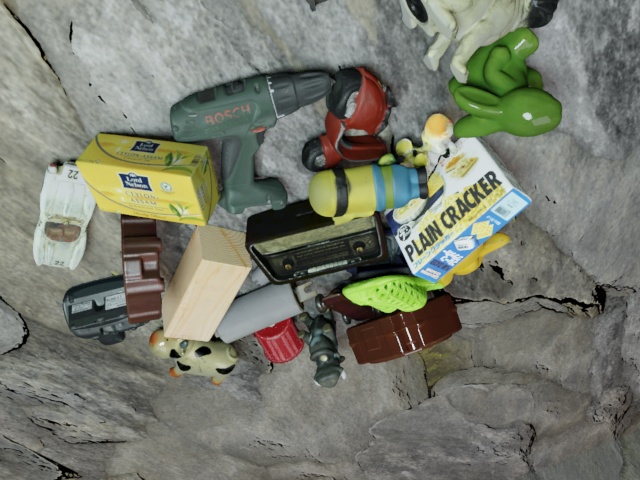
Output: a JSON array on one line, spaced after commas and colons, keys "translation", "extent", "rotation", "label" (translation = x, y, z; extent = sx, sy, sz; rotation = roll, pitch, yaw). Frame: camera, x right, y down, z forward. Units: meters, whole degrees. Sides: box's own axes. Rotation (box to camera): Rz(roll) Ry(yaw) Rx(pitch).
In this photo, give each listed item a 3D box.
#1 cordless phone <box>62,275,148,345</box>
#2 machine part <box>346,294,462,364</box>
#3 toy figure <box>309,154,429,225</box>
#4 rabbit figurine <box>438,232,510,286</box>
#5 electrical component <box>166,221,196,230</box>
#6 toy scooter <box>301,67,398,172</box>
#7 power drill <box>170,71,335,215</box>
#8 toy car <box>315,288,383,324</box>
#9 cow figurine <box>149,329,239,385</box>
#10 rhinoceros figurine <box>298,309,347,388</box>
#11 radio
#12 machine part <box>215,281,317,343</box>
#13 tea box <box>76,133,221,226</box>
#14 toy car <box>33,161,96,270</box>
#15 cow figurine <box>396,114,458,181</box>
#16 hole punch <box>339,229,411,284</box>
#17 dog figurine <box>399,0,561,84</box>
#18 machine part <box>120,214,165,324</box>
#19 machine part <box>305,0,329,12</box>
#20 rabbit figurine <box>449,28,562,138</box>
[{"translation": [-0.375, 0.148, 0.996], "extent": [0.147, 0.089, 0.184], "rotation": [-14, 148, -6], "label": "cordless phone"}, {"translation": [0.174, 0.187, 1.116], "extent": [0.201, 0.087, 0.201], "rotation": [-14, 170, -43], "label": "machine part"}, {"translation": [0.073, -0.081, 0.808], "extent": [0.180, 0.082, 0.089], "rotation": [-6, 157, 6], "label": "toy figure"}, {"translation": [0.279, 0.012, 1.057], "extent": [0.162, 0.122, 0.173], "rotation": [-38, 148, 7], "label": "rabbit figurine"}, {"translation": [-0.225, -0.052, 0.869], "extent": [0.063, 0.021, 0.094], "rotation": [-35, 134, 17], "label": "electrical component"}, {"translation": [0.060, -0.169, 0.808], "extent": [0.135, 0.075, 0.183], "rotation": [7, 135, -23], "label": "toy scooter"}, {"translation": [-0.090, -0.138, 0.785], "extent": [0.232, 0.086, 0.207], "rotation": [-9, 140, -7], "label": "power drill"}, {"translation": [0.061, 0.128, 1.101], "extent": [0.089, 0.053, 0.202], "rotation": [-18, 154, 21], "label": "toy car"}, {"translation": [-0.256, 0.227, 1.097], "extent": [0.195, 0.085, 0.127], "rotation": [24, 129, -33], "label": "cow figurine"}, {"translation": [0.005, 0.219, 1.105], "extent": [0.073, 0.190, 0.112], "rotation": [-18, 118, 5], "label": "rhinoceros figurine"}, {"translation": [-0.002, -0.003, 0.928], "extent": [0.230, 0.073, 0.131], "rotation": [-13, 136, 12], "label": "radio"}, {"translation": [-0.121, 0.136, 1.055], "extent": [0.243, 0.079, 0.079], "rotation": [-23, 137, 7], "label": "machine part"}, {"translation": [-0.235, -0.084, 0.749], "extent": [0.170, 0.068, 0.098], "rotation": [8, 141, 13], "label": "tea box"}, {"translation": [-0.385, -0.033, 0.809], "extent": [0.073, 0.056, 0.201], "rotation": [10, 131, -27], "label": "toy car"}, {"translation": [0.168, -0.130, 0.881], "extent": [0.098, 0.068, 0.167], "rotation": [-1, 142, -50], "label": "cow figurine"}, {"translation": [0.107, 0.036, 1.034], "extent": [0.142, 0.092, 0.115], "rotation": [-8, 167, -11], "label": "hole punch"}, {"translation": [0.213, -0.325, 0.698], "extent": [0.190, 0.121, 0.172], "rotation": [-39, 138, 1], "label": "dog figurine"}, {"translation": [-0.278, 0.039, 0.841], "extent": [0.056, 0.179, 0.179], "rotation": [-4, 135, -19], "label": "machine part"}, {"translation": [0.042, -0.333, 0.663], "extent": [0.139, 0.039, 0.084], "rotation": [-27, 145, 7], "label": "machine part"}, {"translation": [0.264, -0.209, 0.763], "extent": [0.159, 0.170, 0.121], "rotation": [-19, 136, -1], "label": "rabbit figurine"}]
